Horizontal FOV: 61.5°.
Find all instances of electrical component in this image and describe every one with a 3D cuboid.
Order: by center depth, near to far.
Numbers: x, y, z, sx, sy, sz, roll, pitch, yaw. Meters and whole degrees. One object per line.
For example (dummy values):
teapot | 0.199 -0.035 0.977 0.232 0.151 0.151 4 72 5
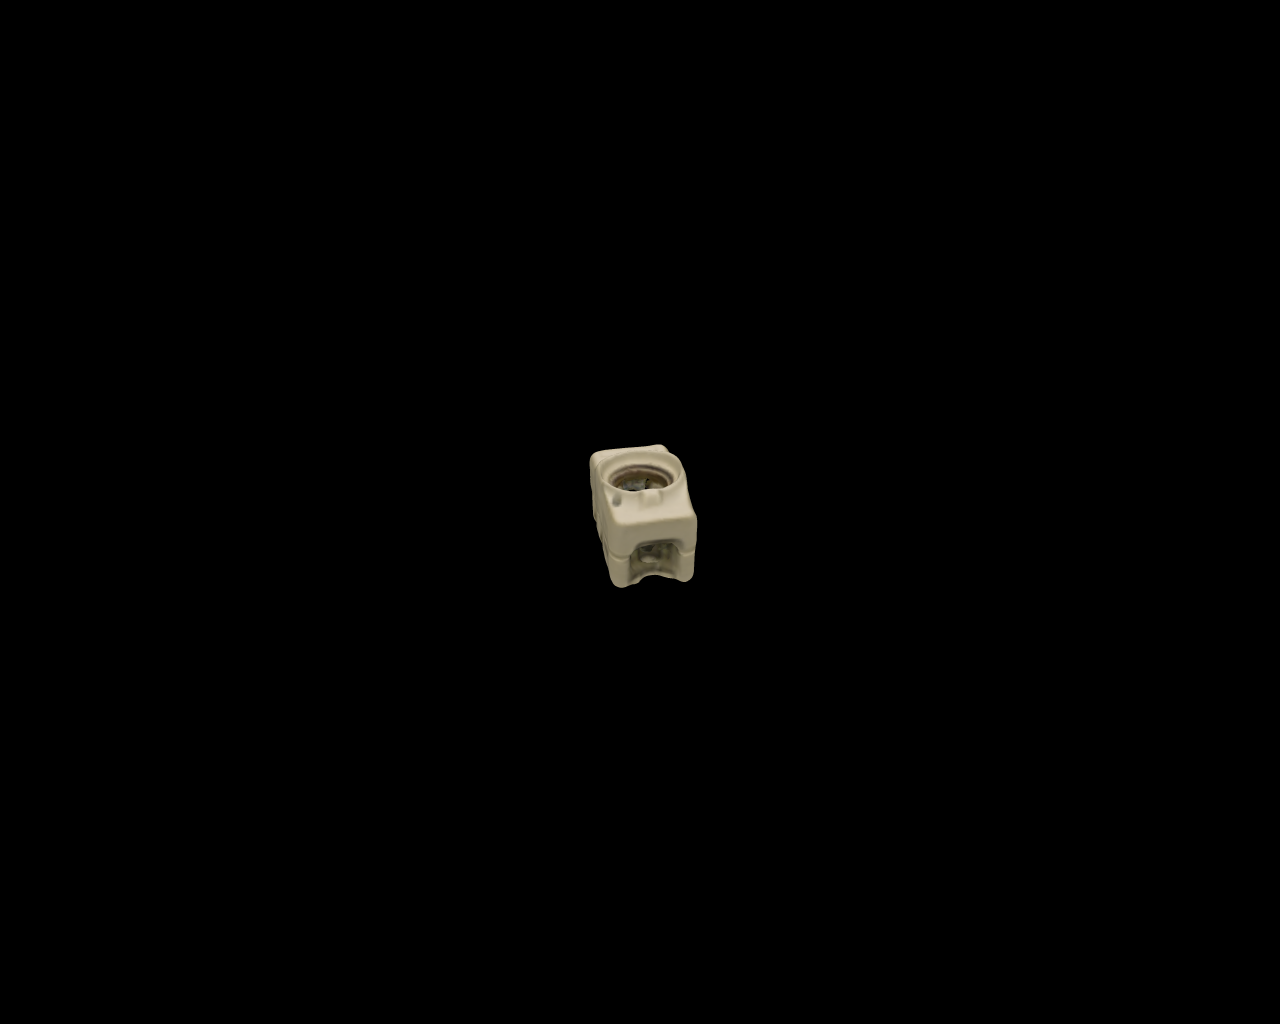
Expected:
electrical component | 0.001 -0.003 0.650 0.050 0.055 0.090 -6 33 -9
